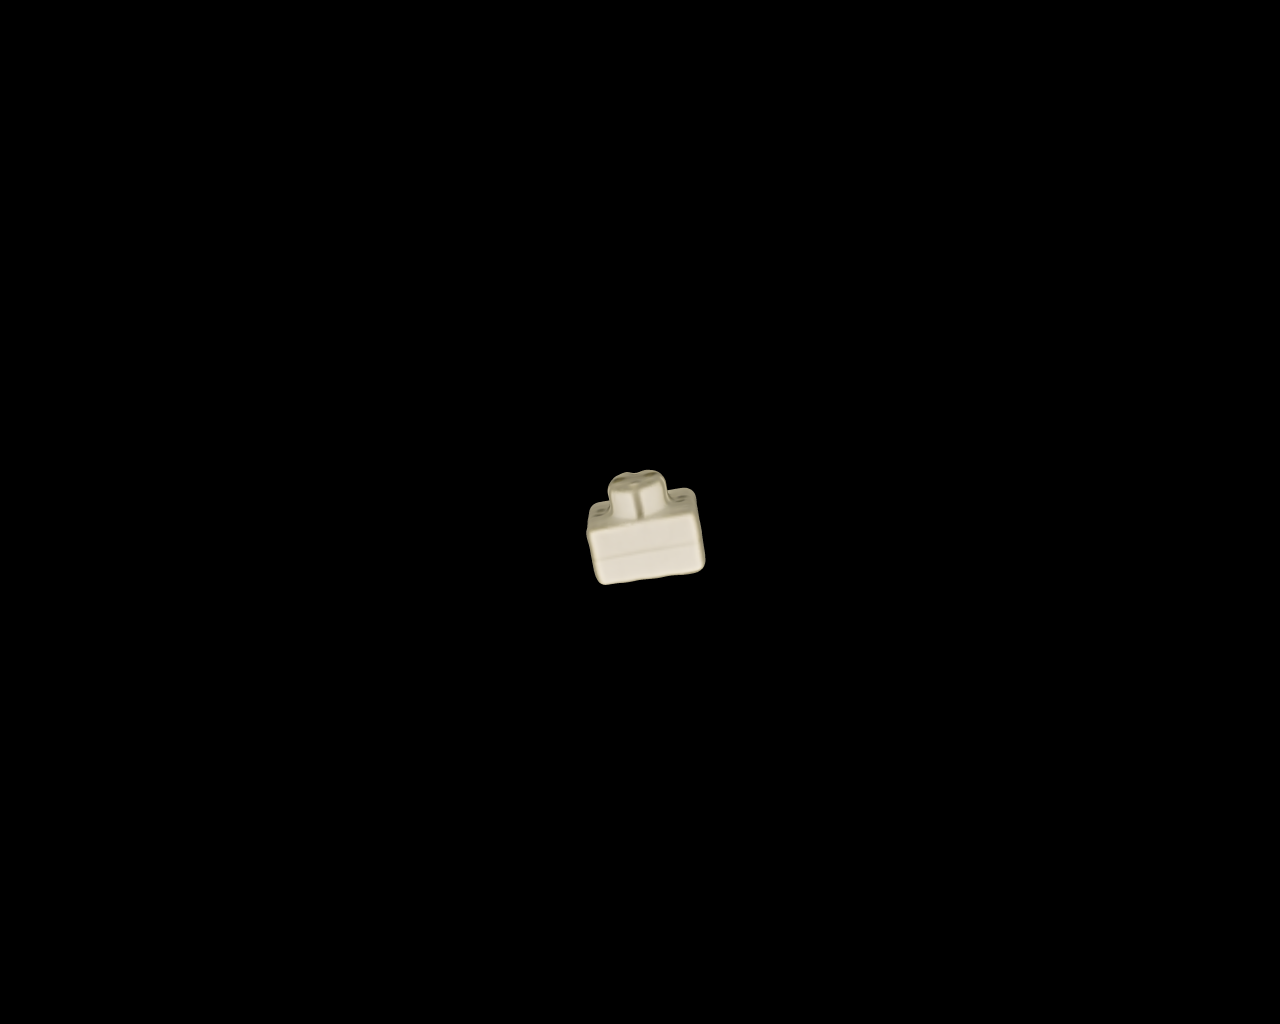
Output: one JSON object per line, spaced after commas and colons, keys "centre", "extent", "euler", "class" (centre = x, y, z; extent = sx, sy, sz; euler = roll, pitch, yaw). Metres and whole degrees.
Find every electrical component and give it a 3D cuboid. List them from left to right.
{"centre": [0.001, -0.003, 0.650], "extent": [0.066, 0.076, 0.047], "euler": [-10, 20, 3], "class": "electrical component"}
